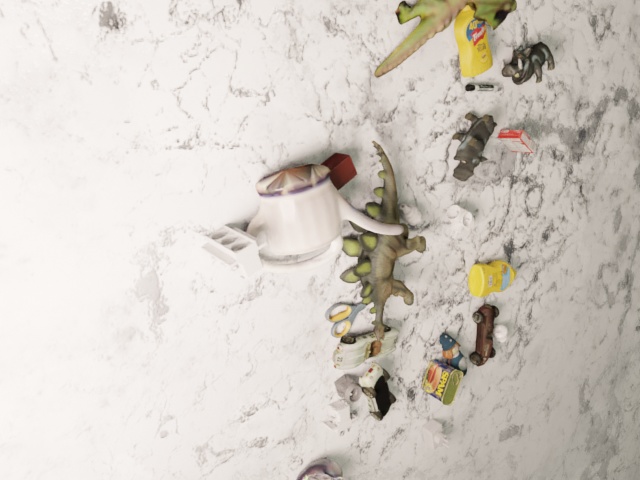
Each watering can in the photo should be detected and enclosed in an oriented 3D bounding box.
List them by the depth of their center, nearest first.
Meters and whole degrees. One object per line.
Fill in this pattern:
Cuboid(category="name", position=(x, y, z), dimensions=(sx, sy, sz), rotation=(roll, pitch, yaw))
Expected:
Cuboid(category="watering can", position=(0.003, -0.054, 1.069), dimensions=(0.349, 0.105, 0.220), rotation=(-17, 113, -13))

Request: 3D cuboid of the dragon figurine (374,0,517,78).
Cuboid(category="dragon figurine", position=(0.306, -0.504, 1.134), dimensions=(0.120, 0.244, 0.414), rotation=(43, 73, -41))

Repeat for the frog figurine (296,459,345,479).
Cuboid(category="frog figurine", position=(0.004, 0.607, 1.259), dimensions=(0.139, 0.123, 0.156), rotation=(-59, 163, -19))
